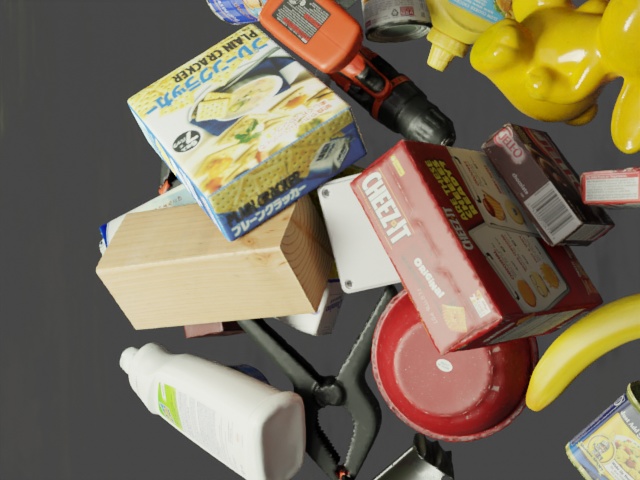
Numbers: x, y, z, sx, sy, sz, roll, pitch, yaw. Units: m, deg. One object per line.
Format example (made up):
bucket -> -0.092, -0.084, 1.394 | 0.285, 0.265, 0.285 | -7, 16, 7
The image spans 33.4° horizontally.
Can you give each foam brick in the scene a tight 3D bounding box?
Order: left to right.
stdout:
foam brick -> -0.104, 0.076, 1.144 | 0.053, 0.078, 0.051 | -12, 82, 32

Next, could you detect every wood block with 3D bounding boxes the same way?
wood block -> -0.102, 0.020, 1.052 | 0.206, 0.090, 0.090 | -8, 129, 25

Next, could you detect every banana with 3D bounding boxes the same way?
banana -> 0.258, 0.090, 0.931 | 0.198, 0.037, 0.069 | -25, 75, 30

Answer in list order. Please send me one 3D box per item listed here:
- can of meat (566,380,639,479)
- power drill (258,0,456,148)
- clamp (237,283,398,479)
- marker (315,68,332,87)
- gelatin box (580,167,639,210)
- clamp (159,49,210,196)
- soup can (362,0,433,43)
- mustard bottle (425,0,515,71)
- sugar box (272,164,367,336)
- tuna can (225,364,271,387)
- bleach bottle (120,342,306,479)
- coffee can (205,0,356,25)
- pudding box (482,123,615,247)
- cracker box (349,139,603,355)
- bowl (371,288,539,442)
can of meat -> 0.273, 0.186, 0.909 | 0.084, 0.057, 0.102 | -49, 64, 25
power drill -> 0.035, -0.160, 0.994 | 0.185, 0.187, 0.057 | 41, 95, 27
clamp -> 0.000, 0.146, 1.073 | 0.164, 0.036, 0.210 | -1, 100, 10
marker -> -0.012, -0.121, 1.122 | 0.020, 0.020, 0.121 | 25, 102, 31
gelatin box -> 0.274, -0.044, 0.901 | 0.089, 0.073, 0.030 | -1, 87, 34
clamp -> -0.132, -0.125, 1.189 | 0.172, 0.039, 0.120 | -47, 59, 16
soup can -> 0.072, -0.250, 1.040 | 0.069, 0.068, 0.102 | -8, 86, 33
mustard bottle -> 0.150, -0.244, 0.979 | 0.192, 0.096, 0.058 | -63, 18, 17
sugar box -> -0.007, 0.001, 1.100 | 0.093, 0.048, 0.176 | 23, 100, 28
tuna can -> -0.092, 0.178, 1.160 | 0.086, 0.033, 0.086 | -1, 89, 33
bleach bottle -> -0.124, 0.162, 1.108 | 0.251, 0.067, 0.102 | 23, 126, 40
coffee can -> -0.039, -0.277, 1.083 | 0.141, 0.102, 0.103 | 2, 91, 40
pudding box -> 0.201, -0.048, 0.939 | 0.039, 0.089, 0.113 | -40, 70, 27
cracker box -> 0.136, 0.006, 0.906 | 0.072, 0.213, 0.164 | -38, 70, 29
bowl -> 0.119, 0.113, 0.989 | 0.162, 0.055, 0.162 | 1, 94, 18
